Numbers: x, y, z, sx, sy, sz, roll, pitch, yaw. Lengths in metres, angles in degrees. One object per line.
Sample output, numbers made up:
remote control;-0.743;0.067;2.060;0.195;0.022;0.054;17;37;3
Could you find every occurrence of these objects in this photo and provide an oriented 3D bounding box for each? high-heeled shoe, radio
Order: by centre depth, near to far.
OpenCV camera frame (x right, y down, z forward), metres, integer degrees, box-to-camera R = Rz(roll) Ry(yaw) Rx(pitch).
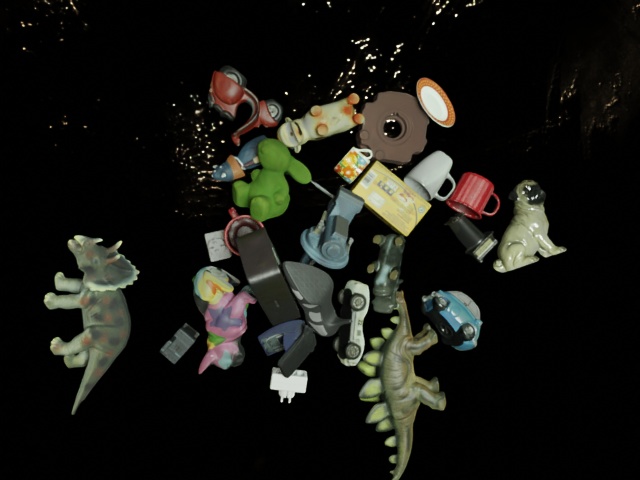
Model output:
radio;-0.111;0.082;1.166;0.073;0.229;0.131;-19;57;-3
high-heeled shoe;-0.031;0.131;1.202;0.248;0.145;0.086;48;54;-24

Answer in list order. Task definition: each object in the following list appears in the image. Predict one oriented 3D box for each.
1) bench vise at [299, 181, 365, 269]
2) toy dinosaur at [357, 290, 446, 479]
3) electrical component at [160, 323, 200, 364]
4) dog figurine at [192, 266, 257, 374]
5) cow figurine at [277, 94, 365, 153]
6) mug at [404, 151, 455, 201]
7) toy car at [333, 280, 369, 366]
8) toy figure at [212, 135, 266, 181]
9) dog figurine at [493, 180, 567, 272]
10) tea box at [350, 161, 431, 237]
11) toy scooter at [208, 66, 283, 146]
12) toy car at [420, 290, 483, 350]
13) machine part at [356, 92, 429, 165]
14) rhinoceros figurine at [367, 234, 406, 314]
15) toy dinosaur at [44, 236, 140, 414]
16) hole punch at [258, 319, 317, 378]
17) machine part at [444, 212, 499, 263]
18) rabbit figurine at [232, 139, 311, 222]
bench vise;0.007;0.000;1.221;0.129;0.224;0.240;20;124;-21
toy dinosaur;0.191;0.354;1.277;0.199;0.105;0.471;-5;84;3
electrical component;-0.321;0.236;1.217;0.048;0.119;0.075;41;87;-5
dog figurine;-0.238;0.191;1.229;0.191;0.108;0.219;29;93;-6
cow figurine;-0.009;-0.263;1.225;0.195;0.127;0.085;-23;95;-17
mug;0.270;-0.150;1.259;0.110;0.080;0.107;36;79;18
toy car;0.075;0.196;1.267;0.056;0.074;0.201;4;93;-27
toy figure;-0.177;-0.180;1.233;0.154;0.064;0.057;-36;108;-3
dog figurine;0.472;-0.033;1.287;0.172;0.121;0.190;-20;81;-8
tea box;0.163;-0.096;1.263;0.169;0.068;0.098;41;90;-7
toy scooter;-0.187;-0.296;1.222;0.184;0.075;0.135;37;89;-10
toy car;0.324;0.178;1.284;0.103;0.109;0.161;-35;84;-26
machine part;0.171;-0.262;1.262;0.179;0.056;0.179;0;92;-6
rhinoceros figurine;0.156;0.076;1.257;0.073;0.112;0.190;6;79;17
toy dinosaur;-0.495;0.179;1.207;0.192;0.131;0.404;-7;100;-4
hole punch;-0.074;0.237;1.237;0.092;0.142;0.116;36;68;28
machine part;0.366;-0.012;1.298;0.139;0.039;0.084;40;98;-15
rabbit figurine;-0.098;-0.141;1.195;0.159;0.121;0.170;-8;125;-34
